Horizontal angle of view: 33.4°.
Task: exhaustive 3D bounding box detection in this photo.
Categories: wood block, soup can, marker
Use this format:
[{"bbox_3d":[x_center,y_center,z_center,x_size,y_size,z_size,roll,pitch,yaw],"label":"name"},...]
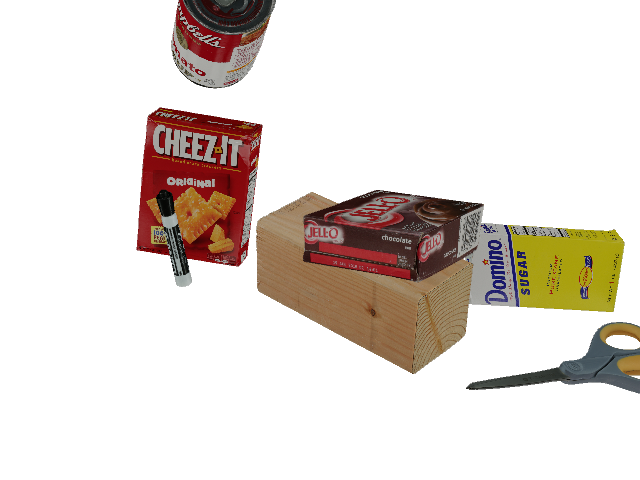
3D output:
[{"bbox_3d":[0.039,0.038,1.072,0.206,0.091,0.090,26,39,34],"label":"wood block"},{"bbox_3d":[-0.074,-0.163,0.794,0.068,0.068,0.102,0,-15,-12],"label":"soup can"},{"bbox_3d":[-0.165,-0.003,1.198,0.020,0.121,0.020,-7,31,4],"label":"marker"}]

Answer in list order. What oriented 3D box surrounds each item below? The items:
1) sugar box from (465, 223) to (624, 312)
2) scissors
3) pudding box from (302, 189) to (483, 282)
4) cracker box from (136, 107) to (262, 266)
[{"bbox_3d":[0.260,0.032,1.257,0.176,0.093,0.048,2,20,-2],"label":"sugar box"},{"bbox_3d":[0.207,0.096,0.876,0.201,0.016,0.096,4,30,-9],"label":"scissors"},{"bbox_3d":[0.053,-0.006,0.752,0.090,0.039,0.113,10,15,28],"label":"pudding box"},{"bbox_3d":[-0.184,-0.078,1.606,0.164,0.214,0.072,10,19,6],"label":"cracker box"}]
